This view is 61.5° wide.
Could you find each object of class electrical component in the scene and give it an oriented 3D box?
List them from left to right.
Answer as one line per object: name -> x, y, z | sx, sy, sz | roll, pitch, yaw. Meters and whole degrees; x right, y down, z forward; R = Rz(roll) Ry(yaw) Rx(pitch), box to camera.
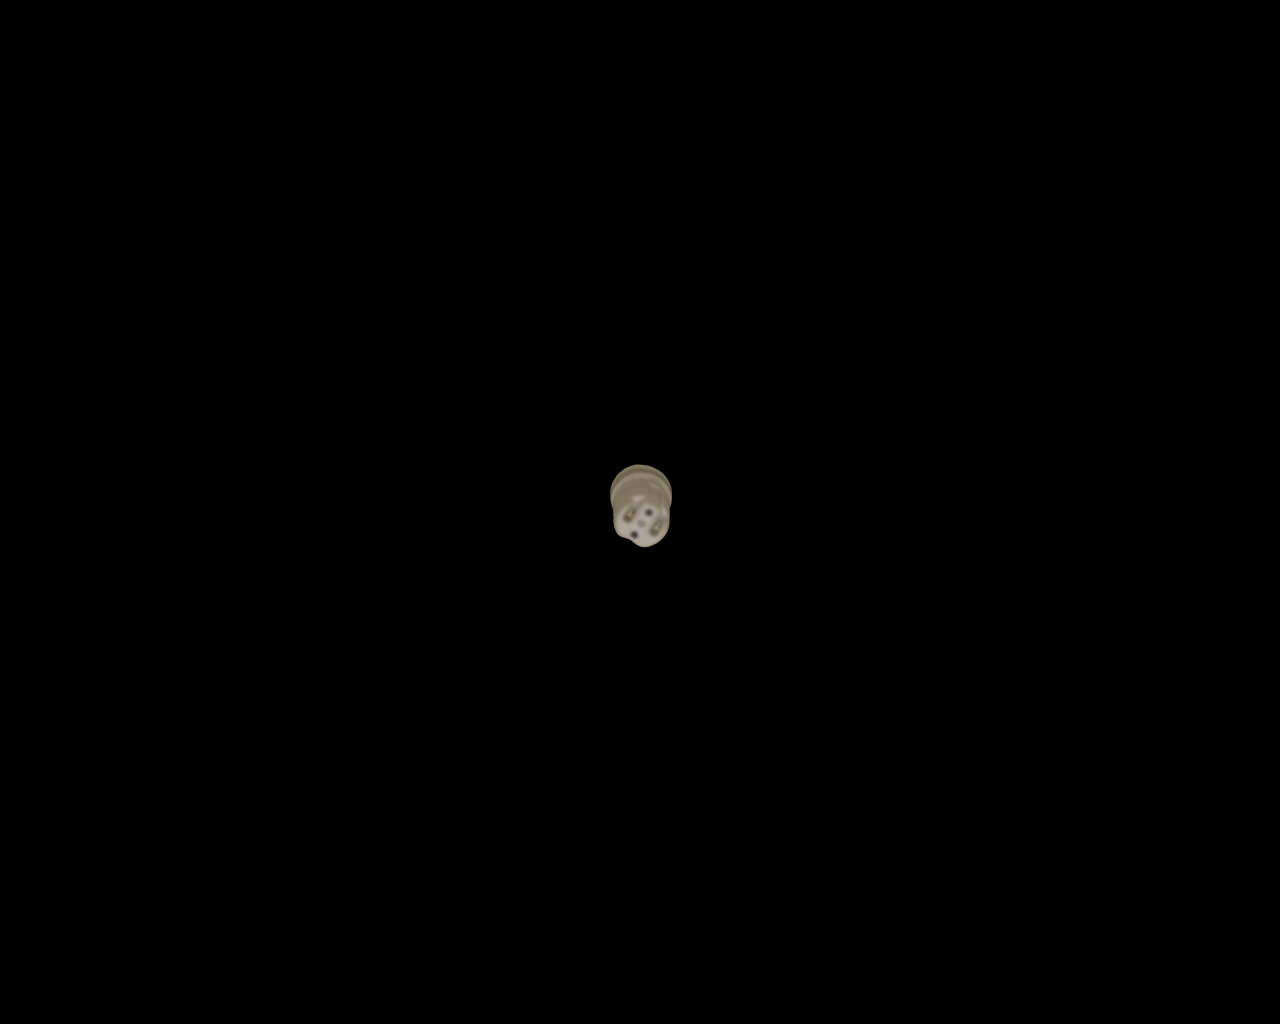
electrical component -> 0.001, -0.003, 0.650 | 0.040, 0.040, 0.046 | 0, 27, 0
